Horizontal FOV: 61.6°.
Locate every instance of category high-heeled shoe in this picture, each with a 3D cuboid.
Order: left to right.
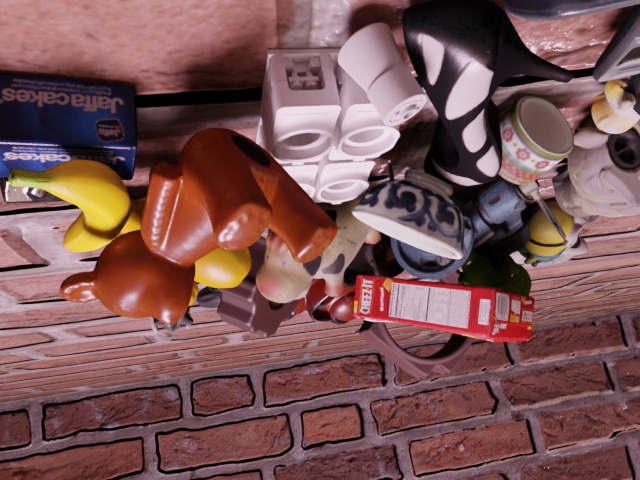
[{"bbox_3d":[0.101,-0.112,0.474,0.145,0.086,0.248,10,162,-12],"label":"high-heeled shoe"}]

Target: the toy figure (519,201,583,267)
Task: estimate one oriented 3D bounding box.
[{"bbox_3d":[0.379,-0.006,0.913,0.089,0.082,0.180,-12,164,0],"label":"toy figure"}]

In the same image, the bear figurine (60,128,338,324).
[{"bbox_3d":[-0.105,0.012,0.426,0.196,0.132,0.120,-48,148,15],"label":"bear figurine"}]

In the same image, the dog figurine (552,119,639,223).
[{"bbox_3d":[0.327,-0.081,0.656,0.172,0.121,0.190,32,168,-14],"label":"dog figurine"}]

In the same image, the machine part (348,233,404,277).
[{"bbox_3d":[0.074,0.049,0.933,0.079,0.079,0.243,2,158,-30],"label":"machine part"}]

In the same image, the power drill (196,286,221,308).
[{"bbox_3d":[-0.123,0.064,0.876,0.232,0.086,0.207,-13,158,5],"label":"power drill"}]

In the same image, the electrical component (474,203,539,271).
[{"bbox_3d":[0.282,-0.018,0.817,0.119,0.075,0.047,-43,140,-3],"label":"electrical component"}]

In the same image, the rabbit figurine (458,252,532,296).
[{"bbox_3d":[0.268,0.032,0.892,0.159,0.170,0.121,-50,-174,-30],"label":"rabbit figurine"}]

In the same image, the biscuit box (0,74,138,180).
[{"bbox_3d":[-0.241,-0.083,0.396,0.203,0.059,0.063,-2,161,-23],"label":"biscuit box"}]

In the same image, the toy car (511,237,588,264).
[{"bbox_3d":[0.426,0.020,1.053,0.202,0.056,0.073,-4,161,-17],"label":"toy car"}]

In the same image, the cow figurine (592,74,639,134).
[{"bbox_3d":[0.307,-0.150,0.456,0.098,0.068,0.167,15,147,-41],"label":"cow figurine"}]

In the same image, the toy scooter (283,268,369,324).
[{"bbox_3d":[0.017,0.074,0.833,0.184,0.075,0.135,5,135,-39],"label":"toy scooter"}]

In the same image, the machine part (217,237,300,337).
[{"bbox_3d":[-0.063,0.043,0.701,0.056,0.179,0.179,22,171,19],"label":"machine part"}]

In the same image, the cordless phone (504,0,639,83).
[{"bbox_3d":[0.197,-0.156,0.368,0.147,0.088,0.184,-12,166,7],"label":"cordless phone"}]

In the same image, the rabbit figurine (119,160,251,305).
[{"bbox_3d":[-0.141,-0.005,0.569,0.173,0.122,0.162,16,145,47],"label":"rabbit figurine"}]

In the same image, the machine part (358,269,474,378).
[{"bbox_3d":[0.184,0.130,0.978,0.201,0.201,0.087,-52,180,-15],"label":"machine part"}]

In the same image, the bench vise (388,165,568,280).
[{"bbox_3d":[0.173,-0.023,0.702,0.224,0.129,0.240,-25,161,32],"label":"bench vise"}]

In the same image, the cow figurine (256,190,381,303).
[{"bbox_3d":[-0.001,-0.002,0.611,0.086,0.195,0.127,18,137,29],"label":"cow figurine"}]

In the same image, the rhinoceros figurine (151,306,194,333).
[{"bbox_3d":[-0.225,0.084,0.837,0.073,0.112,0.190,-4,154,-22],"label":"rhinoceros figurine"}]

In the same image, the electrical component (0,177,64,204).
[{"bbox_3d":[-0.246,-0.057,0.465,0.102,0.078,0.045,-11,140,-39],"label":"electrical component"}]
